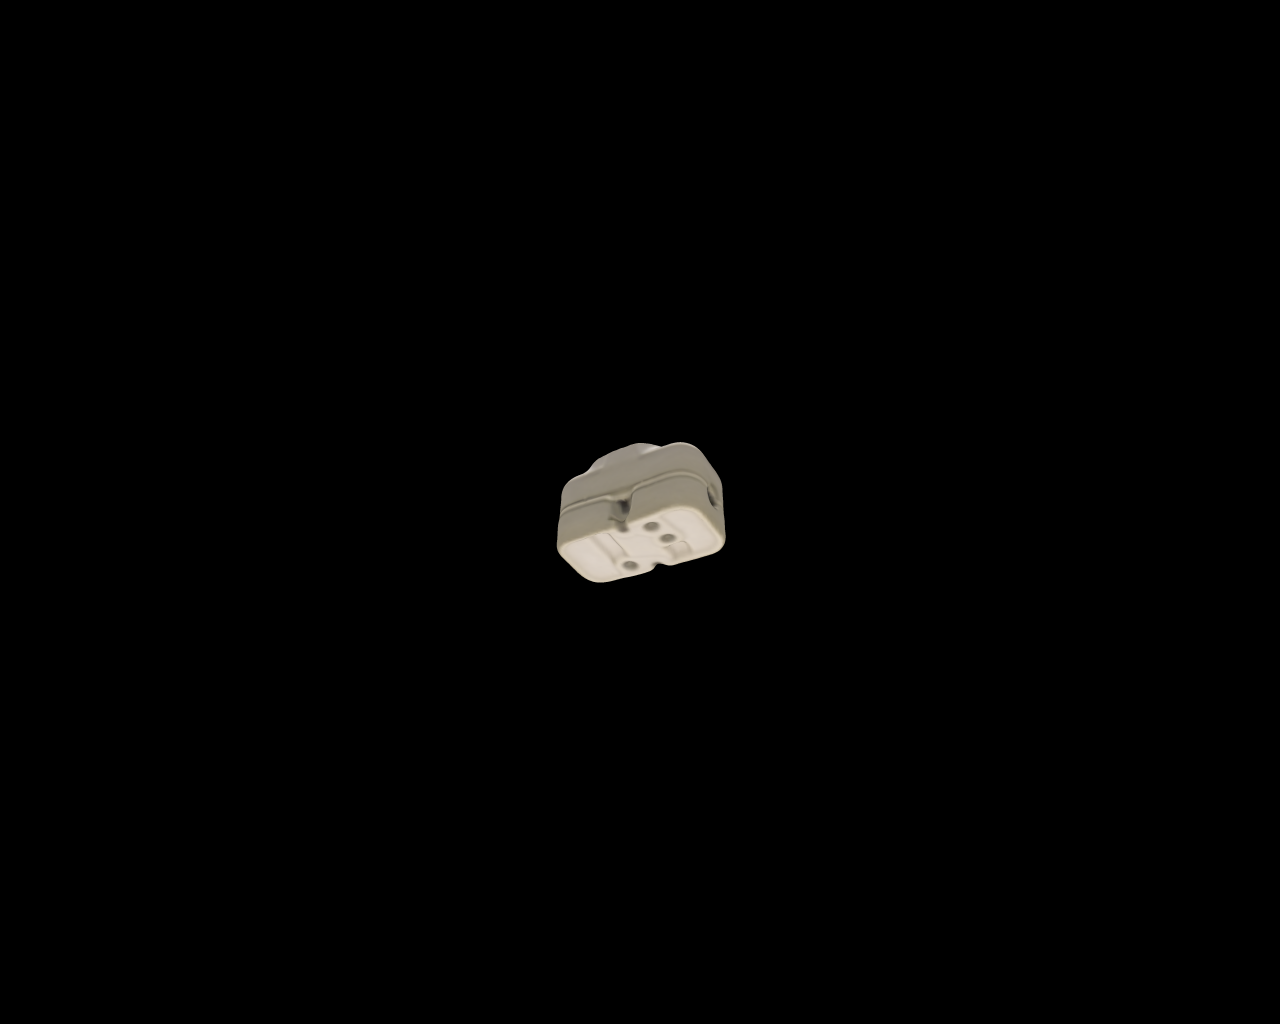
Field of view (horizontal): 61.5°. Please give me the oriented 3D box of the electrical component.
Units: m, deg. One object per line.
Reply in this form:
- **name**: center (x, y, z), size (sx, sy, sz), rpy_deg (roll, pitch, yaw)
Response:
- **electrical component**: center (0.001, -0.003, 0.650), size (0.095, 0.059, 0.053), rpy_deg (-17, -40, 22)
